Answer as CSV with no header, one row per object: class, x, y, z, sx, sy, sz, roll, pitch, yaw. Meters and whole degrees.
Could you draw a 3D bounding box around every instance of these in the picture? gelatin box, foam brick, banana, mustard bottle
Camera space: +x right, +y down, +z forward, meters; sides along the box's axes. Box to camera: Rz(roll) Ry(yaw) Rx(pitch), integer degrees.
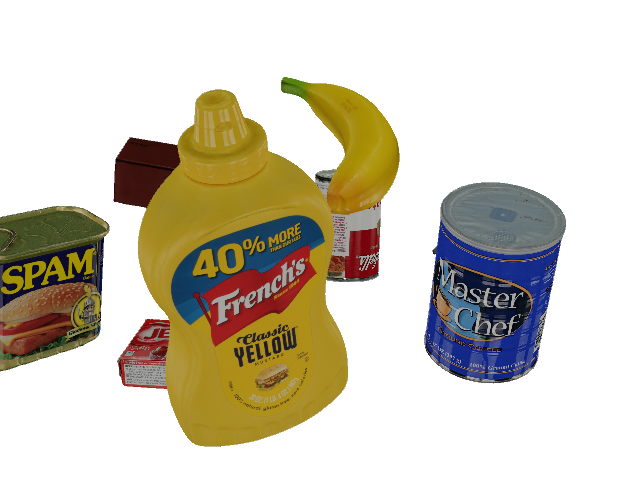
gelatin box,-0.113,0.093,0.881,0.089,0.030,0.073,2,22,10
foam brick,-0.167,-0.067,1.096,0.078,0.051,0.053,10,32,3
banana,0.021,-0.066,0.744,0.069,0.037,0.198,-6,30,-10
mustard bottle,-0.039,0.013,0.529,0.096,0.191,0.058,-17,38,-15

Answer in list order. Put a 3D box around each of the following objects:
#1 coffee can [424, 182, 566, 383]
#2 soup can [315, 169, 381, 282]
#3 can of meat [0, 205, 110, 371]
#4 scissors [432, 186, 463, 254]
coffee can,0.146,0.036,0.912,0.103,0.140,0.103,2,33,-2
soup can,0.026,-0.016,1.066,0.068,0.102,0.068,2,13,-1
can of meat,-0.193,0.031,0.709,0.101,0.084,0.058,-15,31,-43
scissors,0.158,-0.025,1.210,0.201,0.016,0.096,-12,40,-45
